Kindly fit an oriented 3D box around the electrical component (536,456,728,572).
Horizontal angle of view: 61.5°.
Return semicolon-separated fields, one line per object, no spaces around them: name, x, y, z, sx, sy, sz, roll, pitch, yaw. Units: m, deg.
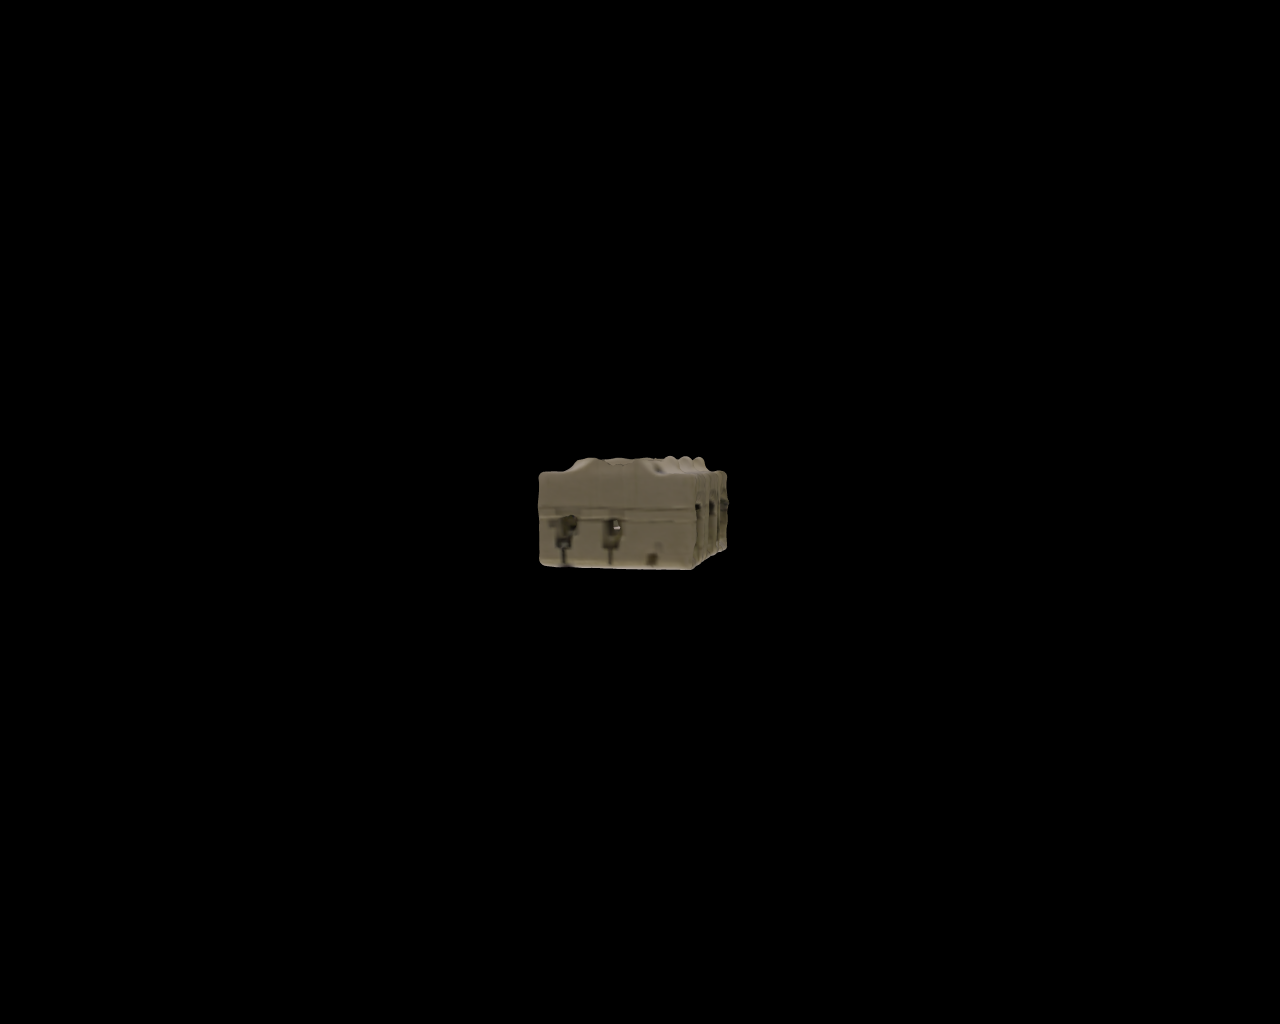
electrical component;0.001;-0.003;0.650;0.089;0.061;0.150;1;3;11
